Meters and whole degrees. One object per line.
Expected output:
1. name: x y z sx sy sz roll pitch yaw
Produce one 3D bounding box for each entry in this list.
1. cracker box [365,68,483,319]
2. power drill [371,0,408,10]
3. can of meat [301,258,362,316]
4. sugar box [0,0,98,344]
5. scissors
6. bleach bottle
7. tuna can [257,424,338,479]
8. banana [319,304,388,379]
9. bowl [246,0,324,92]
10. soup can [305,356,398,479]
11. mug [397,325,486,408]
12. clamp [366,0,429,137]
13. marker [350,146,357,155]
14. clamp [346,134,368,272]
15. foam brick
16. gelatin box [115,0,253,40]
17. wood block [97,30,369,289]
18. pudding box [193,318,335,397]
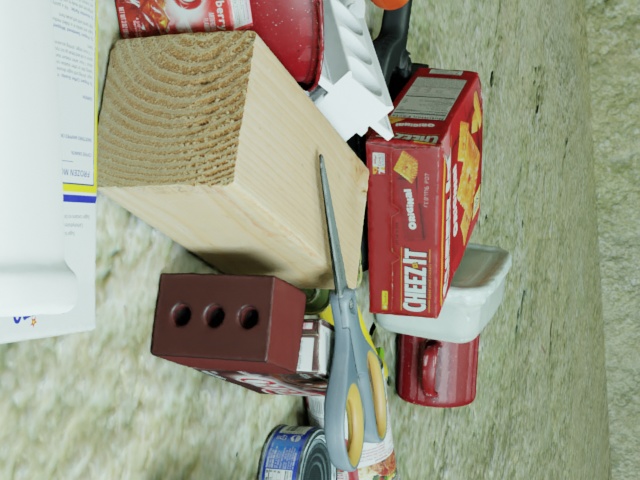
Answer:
1. cracker box: 0.100 -0.049 0.981 0.213 0.072 0.164 -57 148 -60
2. power drill: 0.039 -0.320 0.935 0.184 0.057 0.187 37 57 -60
3. can of meat: -0.005 0.001 0.813 0.083 0.057 0.102 -16 104 -71
4. sugar box: -0.140 -0.044 0.477 0.093 0.048 0.176 2 92 -69
5. scissors: 0.011 0.057 0.657 0.096 0.016 0.202 -63 144 -51
6. bleach bottle: -0.140 -0.099 0.393 0.068 0.103 0.251 7 84 -73
7. tuna can: -0.016 0.185 0.812 0.086 0.034 0.086 0 90 -69
8. banana: 0.026 0.084 0.927 0.197 0.037 0.069 65 8 -53
9. bowl: -0.045 -0.166 0.655 0.162 0.055 0.162 168 -90 -79
10. soup can: 0.024 0.149 0.871 0.068 0.069 0.102 -44 129 -62
11. mug: 0.119 0.125 1.085 0.117 0.093 0.081 -27 120 -78
12. clamp: 0.072 -0.166 1.043 0.164 0.036 0.210 72 29 -52
13. marker: 0.017 -0.027 0.876 0.020 0.020 0.121 -65 164 -48
14. clamp: 0.025 -0.051 0.917 0.171 0.039 0.120 52 38 -57
15. foam brick: -0.055 0.051 0.651 0.051 0.078 0.053 39 53 -65
16. gelatin box: -0.081 -0.157 0.592 0.030 0.073 0.089 -43 129 -60
17. wood block: -0.046 -0.040 0.660 0.206 0.090 0.091 41 52 -64
18. pudding box: -0.021 0.082 0.723 0.113 0.090 0.039 42 50 -62
